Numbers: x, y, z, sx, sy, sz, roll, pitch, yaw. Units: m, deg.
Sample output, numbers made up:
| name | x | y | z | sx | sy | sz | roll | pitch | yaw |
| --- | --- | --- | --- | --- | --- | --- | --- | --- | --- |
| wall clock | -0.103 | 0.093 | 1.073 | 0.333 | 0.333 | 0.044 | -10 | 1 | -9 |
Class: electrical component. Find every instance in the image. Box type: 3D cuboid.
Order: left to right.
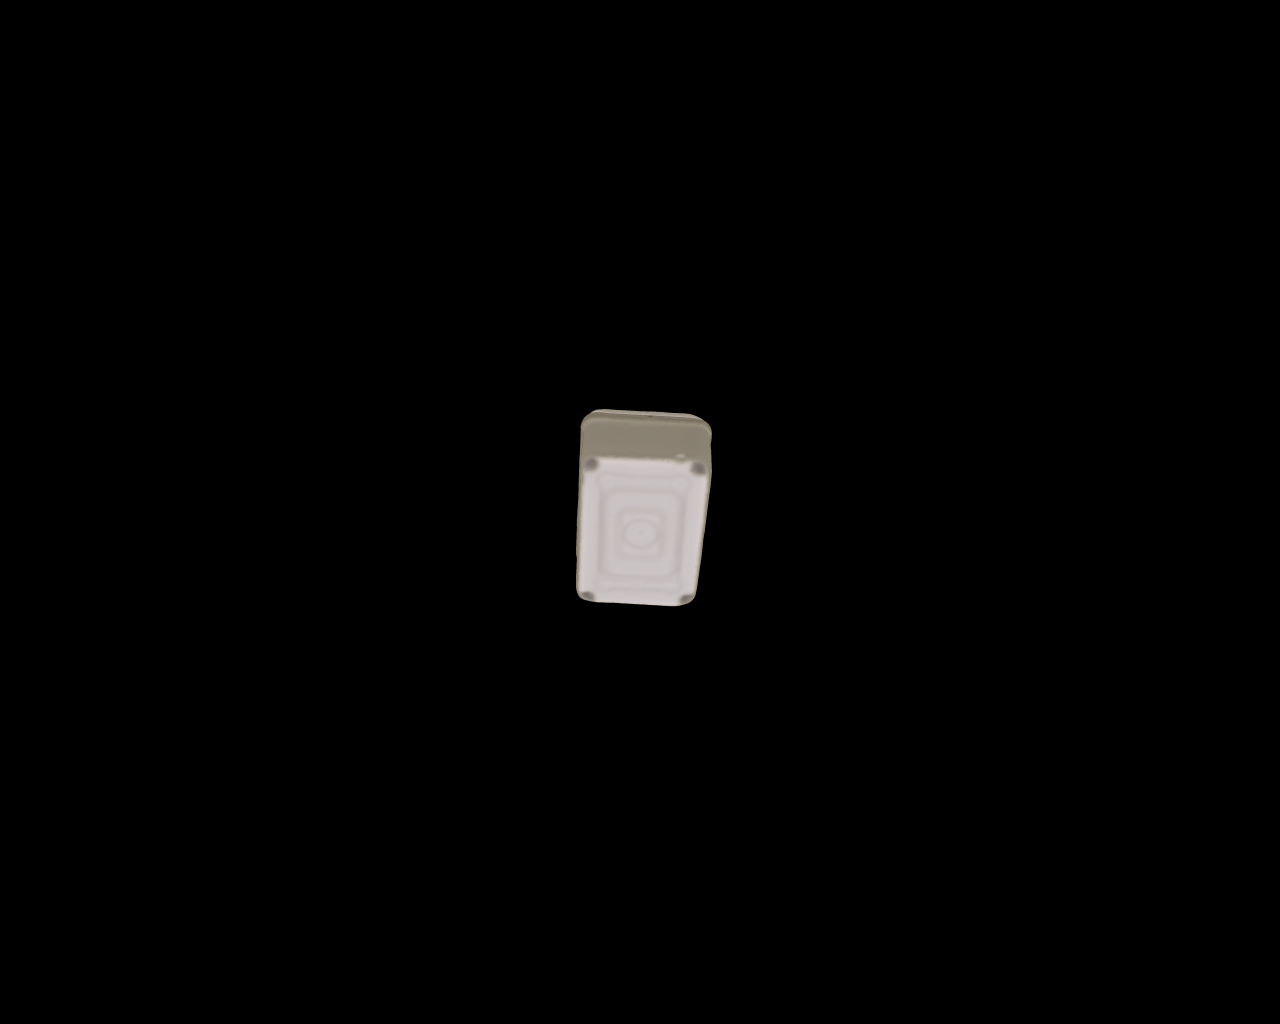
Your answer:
| name | x | y | z | sx | sy | sz | roll | pitch | yaw |
| --- | --- | --- | --- | --- | --- | --- | --- | --- | --- |
| electrical component | 0.001 | -0.003 | 0.650 | 0.078 | 0.113 | 0.057 | 3 | 36 | -2 |
